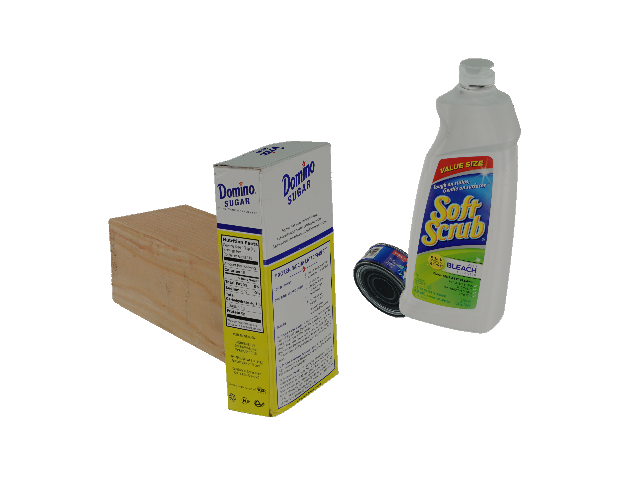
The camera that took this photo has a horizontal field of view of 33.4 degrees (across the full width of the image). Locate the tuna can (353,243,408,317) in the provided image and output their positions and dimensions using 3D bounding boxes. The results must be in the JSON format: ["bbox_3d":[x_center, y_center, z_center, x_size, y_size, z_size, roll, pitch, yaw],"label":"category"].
[{"bbox_3d":[0.080,0.046,1.217,0.086,0.086,0.033,0,38,51],"label":"tuna can"}]

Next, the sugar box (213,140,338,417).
[{"bbox_3d":[-0.029,0.024,0.742,0.048,0.176,0.093,5,17,30],"label":"sugar box"}]

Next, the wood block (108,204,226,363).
[{"bbox_3d":[-0.106,0.035,0.982,0.090,0.090,0.206,-12,20,-36],"label":"wood block"}]

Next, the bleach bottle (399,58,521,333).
[{"bbox_3d":[0.127,-0.042,0.973,0.103,0.251,0.068,13,30,24],"label":"bleach bottle"}]
